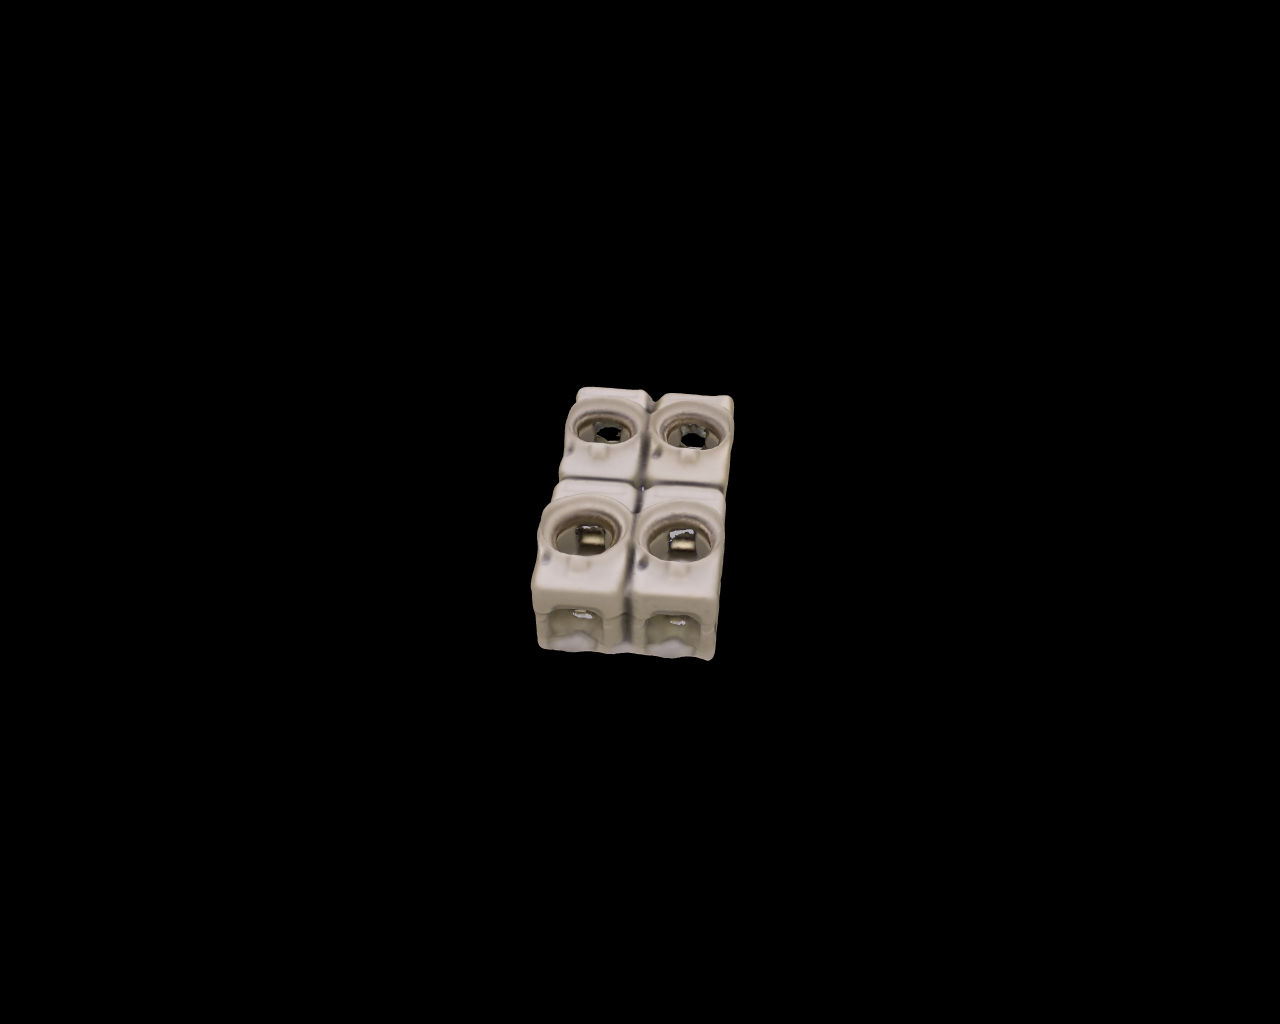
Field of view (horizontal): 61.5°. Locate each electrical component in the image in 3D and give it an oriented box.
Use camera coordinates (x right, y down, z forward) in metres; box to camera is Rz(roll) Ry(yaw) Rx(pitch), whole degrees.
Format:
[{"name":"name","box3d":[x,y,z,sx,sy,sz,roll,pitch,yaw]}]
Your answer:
[{"name":"electrical component","box3d":[0.001,-0.003,0.650,0.105,0.060,0.186,4,44,4]}]
